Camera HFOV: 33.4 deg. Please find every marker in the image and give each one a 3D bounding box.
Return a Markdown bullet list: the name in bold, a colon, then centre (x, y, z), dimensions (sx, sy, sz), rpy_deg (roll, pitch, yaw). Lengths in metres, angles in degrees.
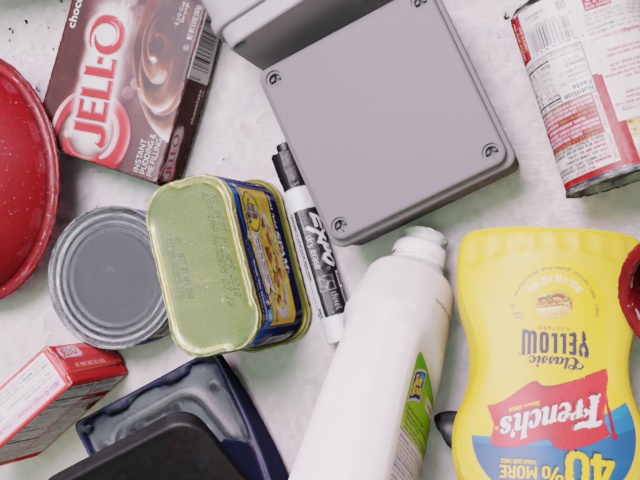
- **marker**: centre (-0.004, 0.001, 0.622), dimensions (0.020, 0.020, 0.121), rpy_deg (-19, 83, 15)

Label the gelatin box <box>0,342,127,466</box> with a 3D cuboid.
- **gelatin box**: centre (-0.167, 0.097, 0.638), dimensions (0.089, 0.073, 0.030), rpy_deg (-42, 78, 11)

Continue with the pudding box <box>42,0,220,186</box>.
- **pudding box**: centre (-0.115, -0.098, 0.646), dimensions (0.090, 0.039, 0.113), rpy_deg (18, 93, 17)

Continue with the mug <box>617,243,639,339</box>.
- **mug**: centre (0.206, 0.019, 0.520), dimensions (0.093, 0.081, 0.117), rpy_deg (2, 126, 38)

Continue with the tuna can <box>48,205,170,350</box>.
- **tuna can**: centre (-0.119, 0.023, 0.646), dimensions (0.086, 0.033, 0.086), rpy_deg (0, 88, 16)

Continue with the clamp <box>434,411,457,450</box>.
- **clamp**: centre (0.125, 0.208, 0.570), dimensions (0.210, 0.036, 0.164), rpy_deg (26, 98, 18)

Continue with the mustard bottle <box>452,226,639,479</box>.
- **mustard bottle**: centre (0.115, 0.091, 0.542), dimensions (0.096, 0.058, 0.191), rpy_deg (2, 75, 5)

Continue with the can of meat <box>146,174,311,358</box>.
- **can of meat**: centre (-0.051, 0.014, 0.601), dimensions (0.057, 0.083, 0.102), rpy_deg (-16, 84, 15)

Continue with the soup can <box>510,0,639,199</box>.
- **soup can**: centre (0.146, -0.080, 0.555), dimensions (0.068, 0.068, 0.102), rpy_deg (-18, 83, 15)

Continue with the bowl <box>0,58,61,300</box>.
- **bowl**: centre (-0.236, -0.037, 0.652), dimensions (0.162, 0.055, 0.162), rpy_deg (2, 93, 30)

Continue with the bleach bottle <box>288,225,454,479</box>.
- **bleach bottle**: centre (0.025, 0.111, 0.554), dimensions (0.068, 0.102, 0.250), rpy_deg (9, 64, 19)
